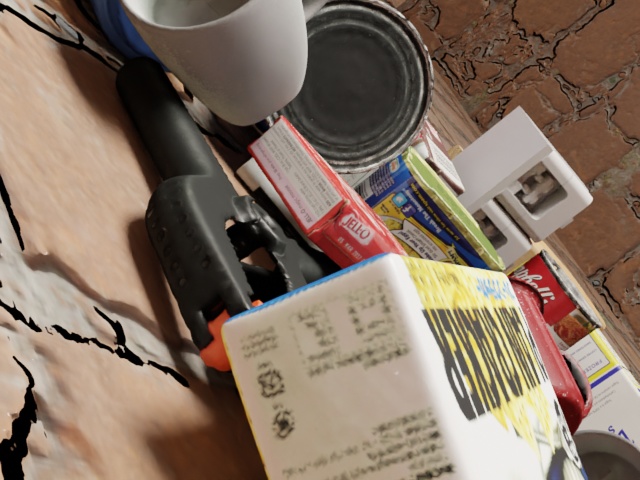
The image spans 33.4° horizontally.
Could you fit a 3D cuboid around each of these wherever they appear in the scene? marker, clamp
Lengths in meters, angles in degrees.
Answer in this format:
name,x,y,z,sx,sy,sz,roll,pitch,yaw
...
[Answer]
name,x,y,z,sx,sy,sz,roll,pitch,yaw
marker,-0.004,0.001,0.626,0.121,0.020,0.020,51,13,-5
clamp,-0.031,0.006,0.483,0.164,0.036,0.210,45,11,-25

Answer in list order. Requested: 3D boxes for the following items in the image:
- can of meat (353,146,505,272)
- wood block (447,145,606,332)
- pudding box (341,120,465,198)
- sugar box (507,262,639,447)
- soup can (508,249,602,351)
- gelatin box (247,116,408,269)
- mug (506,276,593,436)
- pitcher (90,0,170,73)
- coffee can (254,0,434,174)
name,x,y,z,sx,sy,sz,roll,pitch,yaw
can of meat,0.053,0.005,0.666,0.102,0.084,0.057,48,15,-16
wood block,0.154,0.024,0.944,0.205,0.091,0.090,41,17,-37
pudding box,0.048,-0.041,0.757,0.039,0.090,0.113,45,16,-21
sugar box,0.187,0.107,0.833,0.176,0.093,0.048,59,15,24
soup can,0.138,0.063,0.760,0.068,0.102,0.068,48,14,-16
gelatin box,0.007,-0.017,0.567,0.073,0.030,0.089,43,8,-43
mug,0.113,0.084,0.633,0.117,0.093,0.081,11,40,-30
pitcher,-0.093,-0.210,0.646,0.145,0.149,0.243,89,-17,-50
coffee can,0.005,-0.100,0.674,0.102,0.103,0.140,49,0,-14
